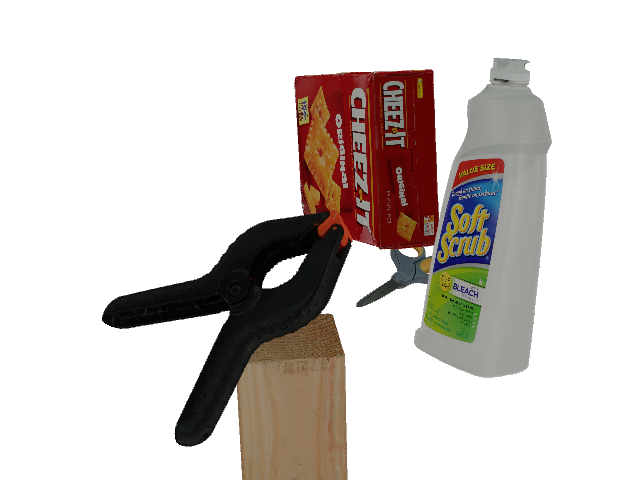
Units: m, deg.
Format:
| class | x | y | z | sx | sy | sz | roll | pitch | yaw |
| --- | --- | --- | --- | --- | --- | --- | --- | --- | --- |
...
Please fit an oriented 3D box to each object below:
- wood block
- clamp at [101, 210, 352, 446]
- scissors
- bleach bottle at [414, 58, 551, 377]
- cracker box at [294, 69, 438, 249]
| class | x | y | z | sx | sy | sz | roll | pitch | yaw |
| --- | --- | --- | --- | --- | --- | --- | --- | --- | --- |
| wood block | -0.025 | 0.177 | 0.933 | 0.090 | 0.206 | 0.091 | -4 | 20 | -6 |
| clamp | -0.049 | 0.049 | 0.676 | 0.171 | 0.120 | 0.039 | -31 | -27 | 4 |
| scissors | 0.086 | 0.035 | 1.266 | 0.201 | 0.016 | 0.096 | -9 | 40 | -43 |
| bleach bottle | 0.136 | -0.022 | 0.870 | 0.067 | 0.251 | 0.103 | -5 | 16 | -33 |
| cracker box | 0.041 | -0.087 | 1.070 | 0.072 | 0.164 | 0.214 | -7 | 10 | -19 |
